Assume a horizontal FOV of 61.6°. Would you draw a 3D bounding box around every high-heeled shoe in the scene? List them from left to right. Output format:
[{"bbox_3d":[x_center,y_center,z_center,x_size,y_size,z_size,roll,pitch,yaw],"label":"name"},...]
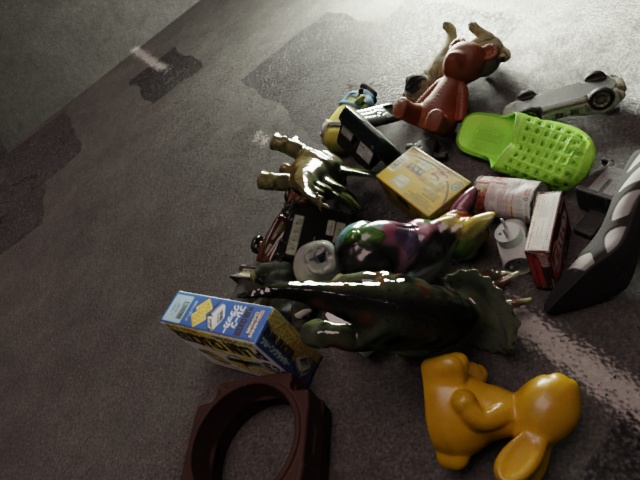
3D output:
[{"bbox_3d":[0.383,-0.016,0.727,0.249,0.086,0.145,-41,34,22],"label":"high-heeled shoe"}]

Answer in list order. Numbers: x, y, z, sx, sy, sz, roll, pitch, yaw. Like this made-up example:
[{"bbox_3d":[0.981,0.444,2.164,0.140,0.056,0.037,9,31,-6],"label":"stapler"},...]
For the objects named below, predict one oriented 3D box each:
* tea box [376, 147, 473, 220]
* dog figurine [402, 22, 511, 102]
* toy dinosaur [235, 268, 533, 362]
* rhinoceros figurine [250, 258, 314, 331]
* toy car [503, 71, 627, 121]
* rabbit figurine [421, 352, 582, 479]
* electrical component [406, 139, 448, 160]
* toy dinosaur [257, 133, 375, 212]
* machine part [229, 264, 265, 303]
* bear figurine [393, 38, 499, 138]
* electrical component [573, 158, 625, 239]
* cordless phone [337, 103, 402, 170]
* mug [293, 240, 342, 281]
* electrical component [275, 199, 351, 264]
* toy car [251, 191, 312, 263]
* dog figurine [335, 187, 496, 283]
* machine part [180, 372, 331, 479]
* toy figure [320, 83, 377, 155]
[{"bbox_3d":[0.189,-0.087,0.956,0.098,0.068,0.170,-37,42,-1],"label":"tea box"},{"bbox_3d":[0.282,-0.341,1.127,0.173,0.121,0.190,26,83,49],"label":"dog figurine"},{"bbox_3d":[0.113,0.089,0.675,0.192,0.404,0.131,-21,69,45],"label":"toy dinosaur"},{"bbox_3d":[-0.058,0.107,0.943,0.112,0.073,0.190,-24,40,-2],"label":"rhinoceros figurine"},{"bbox_3d":[0.430,-0.242,0.953,0.202,0.056,0.073,-11,40,24],"label":"toy car"},{"bbox_3d":[0.215,0.205,0.626,0.173,0.121,0.162,-13,51,23],"label":"rabbit figurine"},{"bbox_3d":[0.209,-0.173,1.058,0.094,0.021,0.063,-1,51,34],"label":"electrical component"},{"bbox_3d":[-0.005,-0.119,0.979,0.199,0.105,0.471,17,18,6],"label":"toy dinosaur"},{"bbox_3d":[-0.148,0.103,1.028,0.084,0.039,0.139,3,51,26],"label":"machine part"},{"bbox_3d":[0.247,-0.301,1.033,0.120,0.132,0.195,35,110,34],"label":"bear figurine"},{"bbox_3d":[0.420,-0.061,0.794,0.119,0.047,0.075,-41,40,-9],"label":"electrical component"},{"bbox_3d":[0.141,-0.227,1.116,0.184,0.088,0.147,-23,55,-31],"label":"cordless phone"},{"bbox_3d":[-0.002,0.049,0.855,0.081,0.107,0.109,-11,79,-2],"label":"mug"},{"bbox_3d":[-0.002,-0.003,0.952,0.058,0.134,0.114,-137,62,-73],"label":"electrical component"},{"bbox_3d":[-0.068,-0.039,1.097,0.089,0.053,0.202,13,59,37],"label":"toy car"},{"bbox_3d":[0.155,-0.004,0.828,0.219,0.191,0.109,-41,33,17],"label":"dog figurine"},{"bbox_3d":[-0.091,0.299,0.768,0.202,0.087,0.201,-16,45,23],"label":"machine part"},{"bbox_3d":[0.070,-0.270,1.200,0.089,0.082,0.180,18,61,45],"label":"toy figure"}]
